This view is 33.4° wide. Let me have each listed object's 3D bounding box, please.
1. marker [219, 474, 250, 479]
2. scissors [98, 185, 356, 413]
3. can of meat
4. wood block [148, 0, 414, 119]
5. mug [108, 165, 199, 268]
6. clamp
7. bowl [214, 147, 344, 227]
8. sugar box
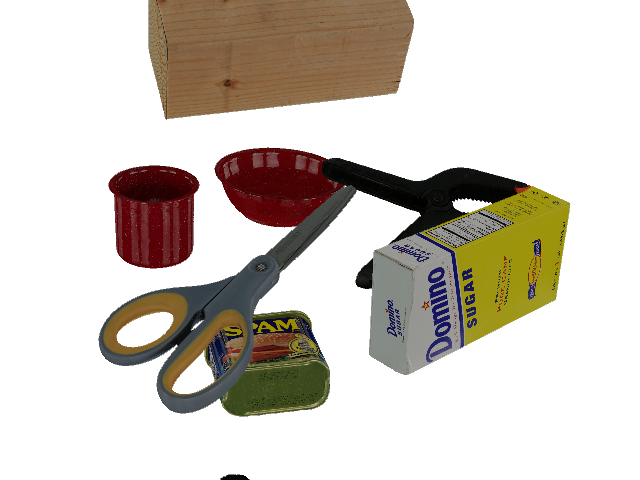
[{"bbox_3d":[-0.050,0.131,0.415,0.020,0.020,0.121,0,24,16],"label":"marker"},{"bbox_3d":[-0.055,0.021,0.626,0.096,0.016,0.201,11,42,17],"label":"scissors"},{"bbox_3d":[-0.048,0.110,0.955,0.102,0.057,0.084,-5,27,-13],"label":"can of meat"},{"bbox_3d":[-0.037,-0.174,0.907,0.206,0.090,0.091,-8,-34,-14],"label":"wood block"},{"bbox_3d":[-0.176,-0.029,1.131,0.093,0.081,0.117,-1,28,-10],"label":"mug"},{"bbox_3d":[0.112,-0.022,1.059,0.210,0.164,0.036,-2,-40,-6],"label":"clamp"},{"bbox_3d":[-0.051,-0.060,1.307,0.162,0.055,0.162,5,26,-3],"label":"bowl"},{"bbox_3d":[0.115,0.028,0.812,0.175,0.093,0.048,-23,36,-37],"label":"sugar box"}]
